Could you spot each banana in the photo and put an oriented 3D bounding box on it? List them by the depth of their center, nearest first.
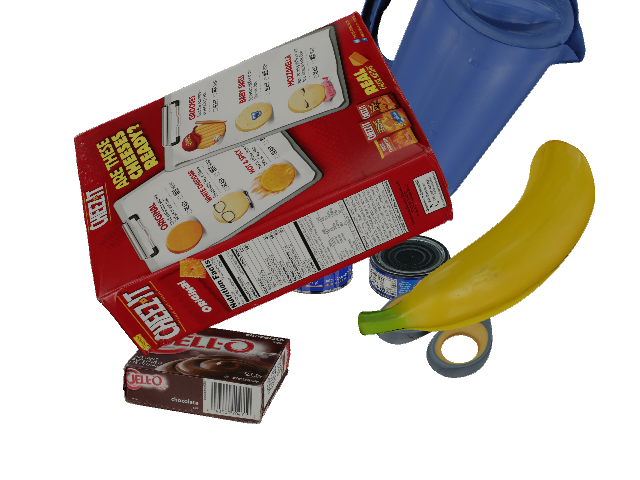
[{"bbox_3d":[0.101,-0.007,0.553,0.070,0.037,0.197,16,39,37],"label":"banana"}]

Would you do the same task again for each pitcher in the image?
[{"bbox_3d":[0.112,-0.148,0.970,0.144,0.149,0.243,-7,-32,-25],"label":"pitcher"}]

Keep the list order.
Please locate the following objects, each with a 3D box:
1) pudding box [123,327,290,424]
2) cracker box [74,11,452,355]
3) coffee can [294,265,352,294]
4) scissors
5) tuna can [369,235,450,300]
[{"bbox_3d":[-0.088,0.103,0.851,0.113,0.039,0.090,9,21,10],"label":"pudding box"},{"bbox_3d":[-0.042,-0.040,0.685,0.214,0.164,0.072,-24,-46,3],"label":"cracker box"},{"bbox_3d":[-0.008,-0.018,1.351,0.103,0.140,0.103,0,28,0],"label":"coffee can"},{"bbox_3d":[0.139,0.050,0.827,0.201,0.016,0.096,-16,46,-22],"label":"scissors"},{"bbox_3d":[0.094,0.028,1.122,0.086,0.034,0.086,-1,31,1],"label":"tuna can"}]
